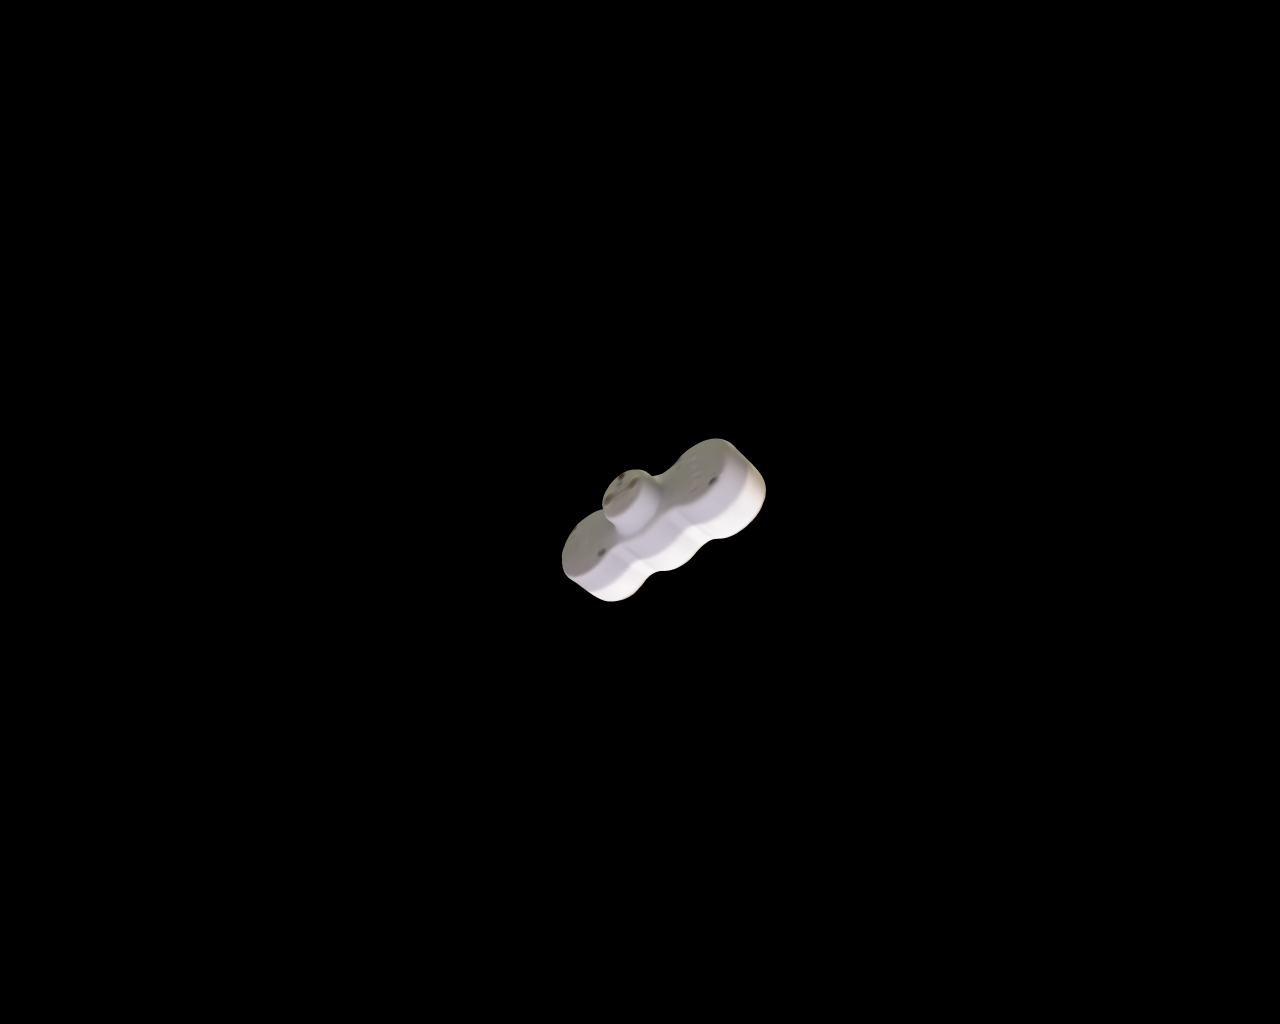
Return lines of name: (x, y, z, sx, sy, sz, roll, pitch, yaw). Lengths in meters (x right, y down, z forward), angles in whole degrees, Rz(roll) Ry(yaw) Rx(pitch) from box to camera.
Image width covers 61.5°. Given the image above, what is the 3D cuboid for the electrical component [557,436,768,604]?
electrical component: (0.001, -0.003, 0.650, 0.138, 0.052, 0.073, -32, -54, 27)
